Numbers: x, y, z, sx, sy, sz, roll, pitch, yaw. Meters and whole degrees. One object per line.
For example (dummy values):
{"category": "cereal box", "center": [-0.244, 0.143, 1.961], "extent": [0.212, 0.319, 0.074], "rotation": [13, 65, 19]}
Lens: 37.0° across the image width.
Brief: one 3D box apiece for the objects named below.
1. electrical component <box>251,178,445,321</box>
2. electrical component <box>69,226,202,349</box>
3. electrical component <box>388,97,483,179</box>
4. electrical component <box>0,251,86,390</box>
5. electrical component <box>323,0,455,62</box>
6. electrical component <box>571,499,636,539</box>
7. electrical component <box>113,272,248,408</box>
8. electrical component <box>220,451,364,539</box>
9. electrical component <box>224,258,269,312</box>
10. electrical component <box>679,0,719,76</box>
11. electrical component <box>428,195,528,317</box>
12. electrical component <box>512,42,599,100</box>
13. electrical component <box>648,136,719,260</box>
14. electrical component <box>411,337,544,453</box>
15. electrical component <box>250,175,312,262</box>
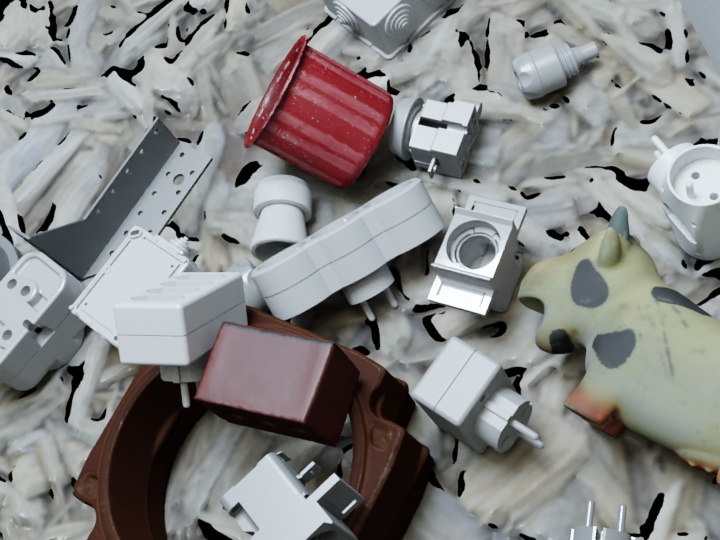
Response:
{"category": "electrical component", "center": [0.000, 0.000, 0.762], "extent": [0.138, 0.052, 0.073], "rotation": [-30, 99, -4]}
{"category": "electrical component", "center": [-0.155, 0.018, 0.806], "extent": [0.062, 0.061, 0.096], "rotation": [31, 79, 30]}
{"category": "electrical component", "center": [0.054, -0.101, 0.797], "extent": [0.055, 0.048, 0.066], "rotation": [16, 72, 18]}
{"category": "electrical component", "center": [-0.253, 0.042, 0.832], "extent": [0.054, 0.059, 0.095], "rotation": [33, 80, 30]}
{"category": "electrical component", "center": [0.021, -0.233, 0.873], "extent": [0.100, 0.048, 0.100], "rotation": [-45, 60, -3]}
{"category": "electrical component", "center": [0.140, 0.172, 0.628], "extent": [0.083, 0.047, 0.075], "rotation": [3, 66, 21]}
{"category": "electrical component", "center": [-0.108, 0.047, 0.673], "extent": [0.047, 0.083, 0.075], "rotation": [0, 103, 20]}
{"category": "electrical component", "center": [-0.043, 0.143, 0.615], "extent": [0.081, 0.042, 0.064], "rotation": [-43, 55, -5]}
{"category": "electrical component", "center": [-0.095, 0.025, 0.791], "extent": [0.062, 0.043, 0.043], "rotation": [-39, 58, 0]}
{"category": "electrical component", "center": [0.269, -0.164, 0.712], "extent": [0.060, 0.105, 0.186], "rotation": [-21, 60, 10]}
{"category": "electrical component", "center": [0.083, -0.005, 0.727], "extent": [0.042, 0.063, 0.081], "rotation": [15, 71, 27]}
{"category": "electrical component", "center": [0.146, -0.151, 0.793], "extent": [0.061, 0.035, 0.035], "rotation": [-22, 59, 6]}
{"category": "electrical component", "center": [0.213, -0.055, 0.695], "extent": [0.043, 0.077, 0.079], "rotation": [-33, 58, 3]}
{"category": "electrical component", "center": [0.083, 0.089, 0.679], "extent": [0.077, 0.065, 0.047], "rotation": [31, 79, 30]}
{"category": "electrical component", "center": [-0.059, -0.037, 0.807], "extent": [0.045, 0.045, 0.055], "rotation": [-7, 63, 17]}
